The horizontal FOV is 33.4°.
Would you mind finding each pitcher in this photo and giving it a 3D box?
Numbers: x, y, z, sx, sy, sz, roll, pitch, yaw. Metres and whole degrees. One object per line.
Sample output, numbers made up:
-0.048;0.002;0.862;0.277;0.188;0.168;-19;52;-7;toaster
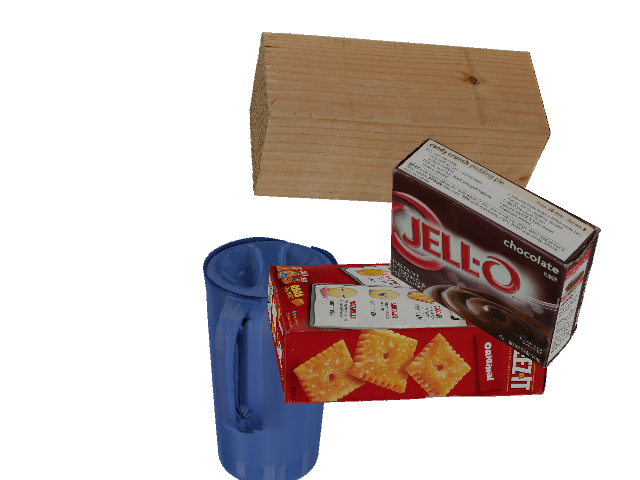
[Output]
-0.057;0.131;1.088;0.149;0.243;0.145;-10;28;-23;pitcher

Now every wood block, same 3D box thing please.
0.054;-0.089;0.806;0.206;0.091;0.090;3;-37;-10;wood block

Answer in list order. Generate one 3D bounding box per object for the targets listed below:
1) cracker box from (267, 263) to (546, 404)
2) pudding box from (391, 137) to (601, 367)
0.066;0.076;0.912;0.213;0.072;0.164;0;17;-8;cracker box
0.092;0.006;0.588;0.114;0.090;0.039;30;58;26;pudding box
